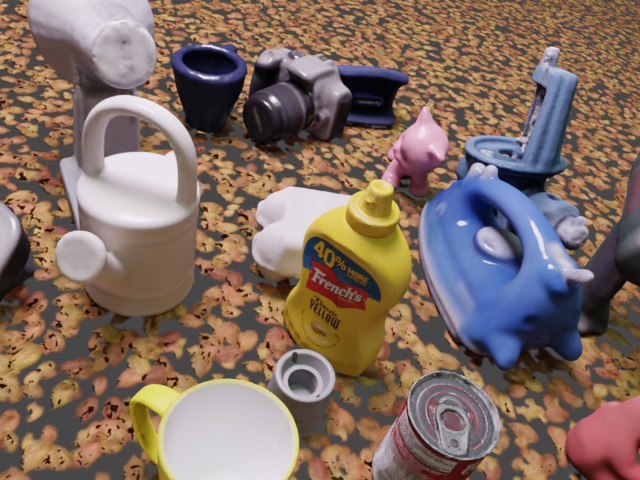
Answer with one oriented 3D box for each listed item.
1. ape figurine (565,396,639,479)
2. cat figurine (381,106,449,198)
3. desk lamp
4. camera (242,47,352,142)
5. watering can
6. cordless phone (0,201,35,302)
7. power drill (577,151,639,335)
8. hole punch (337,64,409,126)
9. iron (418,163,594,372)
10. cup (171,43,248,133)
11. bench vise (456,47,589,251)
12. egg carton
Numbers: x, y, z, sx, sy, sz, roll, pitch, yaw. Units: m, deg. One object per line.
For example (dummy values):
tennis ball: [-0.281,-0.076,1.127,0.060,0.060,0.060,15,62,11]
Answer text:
ape figurine: [0.259,0.167,0.484,0.076,0.092,0.078,20,42,4]
cat figurine: [0.126,-0.120,0.726,0.067,0.118,0.128,16,42,0]
desk lamp: [-0.209,-0.145,0.573,0.118,0.213,0.202,-12,49,-28]
camera: [-0.046,-0.195,0.762,0.143,0.101,0.137,37,46,21]
watering can: [-0.152,-0.026,0.481,0.101,0.194,0.172,4,44,-13]
cordless phone: [-0.307,-0.036,0.448,0.147,0.185,0.094,27,43,11]
power drill: [0.323,-0.008,0.602,0.075,0.208,0.230,25,43,10]
hole punch: [0.063,-0.230,0.842,0.109,0.091,0.101,2,44,-16]
iron: [0.182,0.001,0.598,0.119,0.141,0.257,-3,46,-20]
cup: [-0.139,-0.195,0.737,0.091,0.095,0.118,20,42,4]
bench vise: [0.259,-0.092,0.662,0.122,0.220,0.207,-18,52,-32]
egg carton: [0.005,0.002,0.594,0.150,0.069,0.107,8,43,-10]
